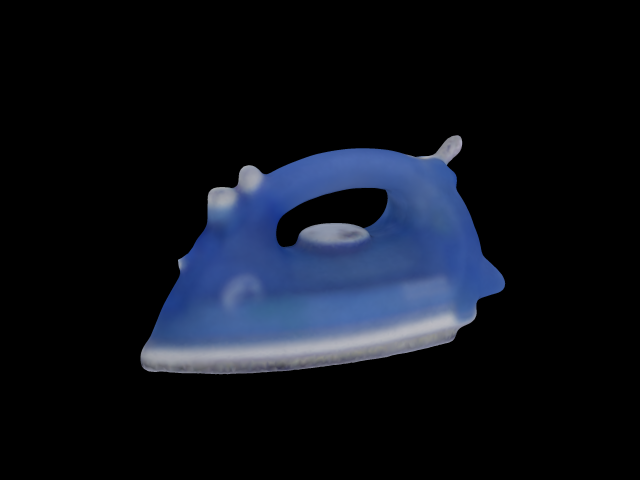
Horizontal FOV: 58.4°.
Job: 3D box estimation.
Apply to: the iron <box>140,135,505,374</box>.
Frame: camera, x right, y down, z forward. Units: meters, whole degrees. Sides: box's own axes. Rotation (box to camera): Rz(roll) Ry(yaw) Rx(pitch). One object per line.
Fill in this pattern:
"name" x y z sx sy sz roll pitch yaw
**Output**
"iron" 0.004 0.001 0.400 0.259 0.141 0.118 -7 15 -26
